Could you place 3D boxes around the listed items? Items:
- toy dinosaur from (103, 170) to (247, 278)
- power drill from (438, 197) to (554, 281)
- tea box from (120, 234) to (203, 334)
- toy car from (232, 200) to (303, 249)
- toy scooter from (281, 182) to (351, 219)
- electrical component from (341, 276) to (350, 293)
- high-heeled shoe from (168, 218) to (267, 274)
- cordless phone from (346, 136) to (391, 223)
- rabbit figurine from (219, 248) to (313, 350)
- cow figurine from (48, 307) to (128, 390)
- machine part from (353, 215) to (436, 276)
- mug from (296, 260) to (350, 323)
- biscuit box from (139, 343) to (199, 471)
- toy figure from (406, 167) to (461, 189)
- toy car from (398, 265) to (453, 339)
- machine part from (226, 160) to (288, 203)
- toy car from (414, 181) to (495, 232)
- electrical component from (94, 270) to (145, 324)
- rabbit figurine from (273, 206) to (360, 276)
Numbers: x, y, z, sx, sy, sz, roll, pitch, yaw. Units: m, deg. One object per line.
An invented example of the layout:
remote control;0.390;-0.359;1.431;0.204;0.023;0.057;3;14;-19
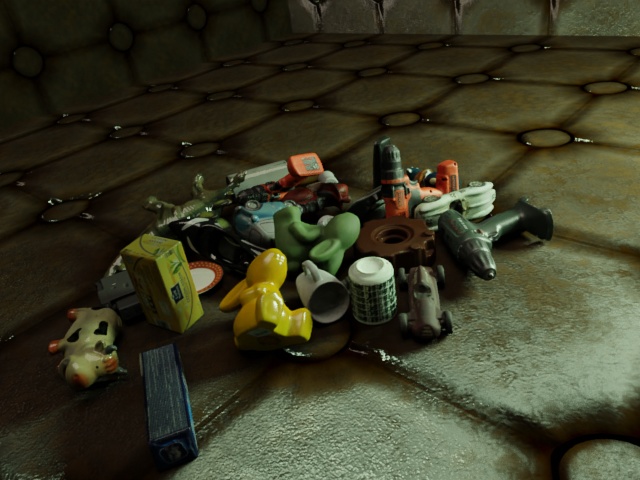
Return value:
toy dinosaur;-0.342;-0.035;1.278;0.199;0.104;0.471;26;55;39
power drill;0.354;-0.006;1.069;0.207;0.085;0.232;-22;29;-7
tea box;-0.291;0.081;0.997;0.098;0.169;0.068;11;36;28
toy car;-0.113;-0.025;1.213;0.162;0.109;0.103;-5;52;-16
toy scooter;0.001;-0.096;1.303;0.184;0.075;0.135;-19;22;-21
electrical component;0.076;0.087;1.032;0.094;0.021;0.063;-16;30;-10
high-heeled shoe;-0.211;0.018;1.121;0.249;0.086;0.145;16;10;-4
cordless phone;0.124;-0.136;1.238;0.146;0.184;0.089;-31;41;-32
rabbit figurine;-0.094;0.102;0.941;0.162;0.122;0.173;-31;50;42
cow figurine;-0.396;0.187;0.937;0.127;0.085;0.195;-11;26;-1
machine part;0.151;0.008;1.113;0.179;0.055;0.179;-8;29;4
mug;-0.009;0.086;0.983;0.081;0.109;0.107;-33;24;-12
biscuit box;-0.231;0.244;0.812;0.063;0.059;0.203;-15;30;-13
toy figure;0.277;-0.150;1.344;0.155;0.064;0.058;19;78;46
toy car;0.183;0.099;0.954;0.089;0.053;0.202;-6;31;12
machine part;-0.165;-0.161;1.466;0.243;0.079;0.079;-19;32;-16
toy car;0.302;-0.073;1.190;0.202;0.073;0.056;-17;28;-13
electrical component;-0.384;0.112;1.084;0.115;0.058;0.134;-24;33;-22
rabbit figurine;-0.002;-0.003;1.089;0.170;0.121;0.159;-16;44;17
